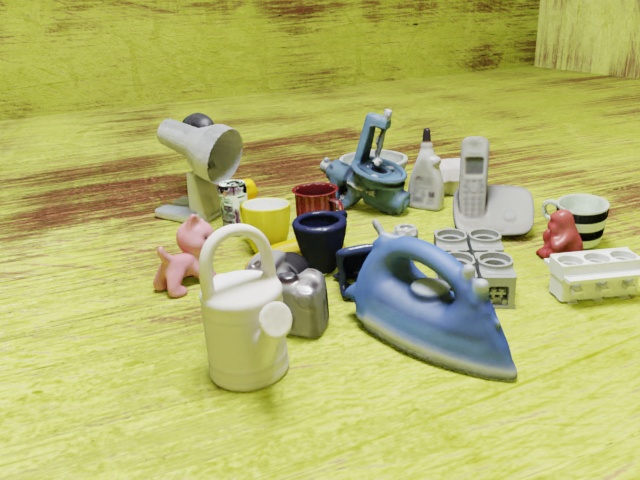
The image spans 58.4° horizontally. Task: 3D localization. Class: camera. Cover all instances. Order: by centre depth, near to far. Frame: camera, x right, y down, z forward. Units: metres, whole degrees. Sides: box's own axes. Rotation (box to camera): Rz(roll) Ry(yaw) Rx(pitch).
[{"bbox_3d":[-0.049,0.062,0.831,0.142,0.101,0.137,5,24,19],"label":"camera"}]

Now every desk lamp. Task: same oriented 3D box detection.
[{"bbox_3d":[-0.262,-0.146,1.210,0.202,0.214,0.118,9,26,27],"label":"desk lamp"}]

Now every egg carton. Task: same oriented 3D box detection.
[{"bbox_3d":[0.304,-0.146,1.329,0.150,0.069,0.107,-7,23,-9],"label":"egg carton"}]

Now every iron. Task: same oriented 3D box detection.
[{"bbox_3d":[0.148,0.067,0.741,0.119,0.141,0.257,-20,28,-35],"label":"iron"}]

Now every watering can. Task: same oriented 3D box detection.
[{"bbox_3d":[-0.087,0.075,0.682,0.172,0.194,0.101,13,28,34],"label":"watering can"}]

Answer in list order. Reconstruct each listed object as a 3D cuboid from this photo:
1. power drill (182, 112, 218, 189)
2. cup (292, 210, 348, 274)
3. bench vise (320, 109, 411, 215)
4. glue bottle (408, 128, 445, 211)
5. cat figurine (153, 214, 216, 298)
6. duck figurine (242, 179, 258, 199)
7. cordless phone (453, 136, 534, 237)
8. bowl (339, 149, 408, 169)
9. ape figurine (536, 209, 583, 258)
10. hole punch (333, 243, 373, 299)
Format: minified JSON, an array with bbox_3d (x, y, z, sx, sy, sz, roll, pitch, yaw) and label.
[{"bbox_3d":[-0.277,-0.199,1.345,0.076,0.208,0.229,-12,24,-21],"label":"power drill"},{"bbox_3d":[0.009,0.003,0.972,0.091,0.095,0.118,14,28,35],"label":"cup"},{"bbox_3d":[0.088,-0.165,1.205,0.207,0.220,0.121,3,23,15],"label":"bench vise"},{"bbox_3d":[0.226,-0.150,1.212,0.077,0.173,0.037,12,27,32],"label":"glue bottle"},{"bbox_3d":[-0.219,0.015,0.942,0.067,0.118,0.128,11,27,31],"label":"cat figurine"},{"bbox_3d":[-0.153,-0.086,1.219,0.078,0.086,0.104,-10,24,-16],"label":"duck figurine"},{"bbox_3d":[0.322,-0.099,1.061,0.147,0.185,0.094,0,23,7],"label":"cordless phone"},{"bbox_3d":[0.129,-0.165,1.389,0.167,0.075,0.167,-2,23,1],"label":"bowl"},{"bbox_3d":[0.400,-0.008,0.955,0.076,0.092,0.078,11,26,30],"label":"ape figurine"},{"bbox_3d":[0.075,0.033,0.898,0.108,0.091,0.101,-4,23,-2],"label":"hole punch"}]
